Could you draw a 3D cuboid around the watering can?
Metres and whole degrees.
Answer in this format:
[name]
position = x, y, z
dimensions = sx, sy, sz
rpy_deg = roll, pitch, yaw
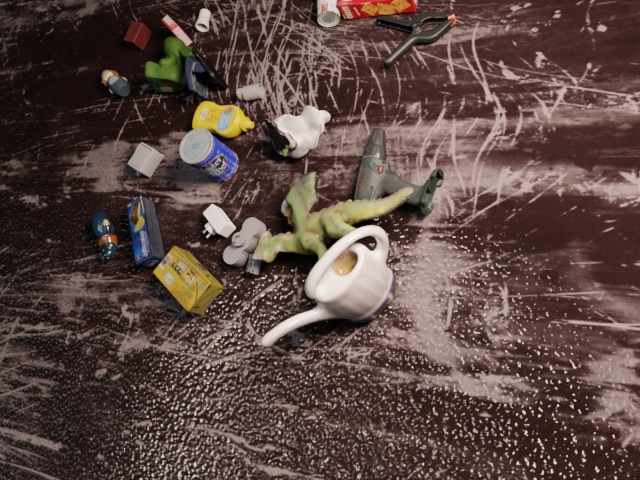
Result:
[watering can]
position = 0.038, 0.122, 1.123
dimensions = 0.347, 0.221, 0.106
rpy_deg = -49, 44, 2

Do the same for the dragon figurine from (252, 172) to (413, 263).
[dragon figurine]
position = 0.004, -0.062, 1.226
dimensions = 0.407, 0.121, 0.246
rpy_deg = -41, 68, 13

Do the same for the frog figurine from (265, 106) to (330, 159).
[frog figurine]
position = -0.052, -0.295, 1.380
dimensions = 0.161, 0.120, 0.139
rpy_deg = -34, 48, -31
